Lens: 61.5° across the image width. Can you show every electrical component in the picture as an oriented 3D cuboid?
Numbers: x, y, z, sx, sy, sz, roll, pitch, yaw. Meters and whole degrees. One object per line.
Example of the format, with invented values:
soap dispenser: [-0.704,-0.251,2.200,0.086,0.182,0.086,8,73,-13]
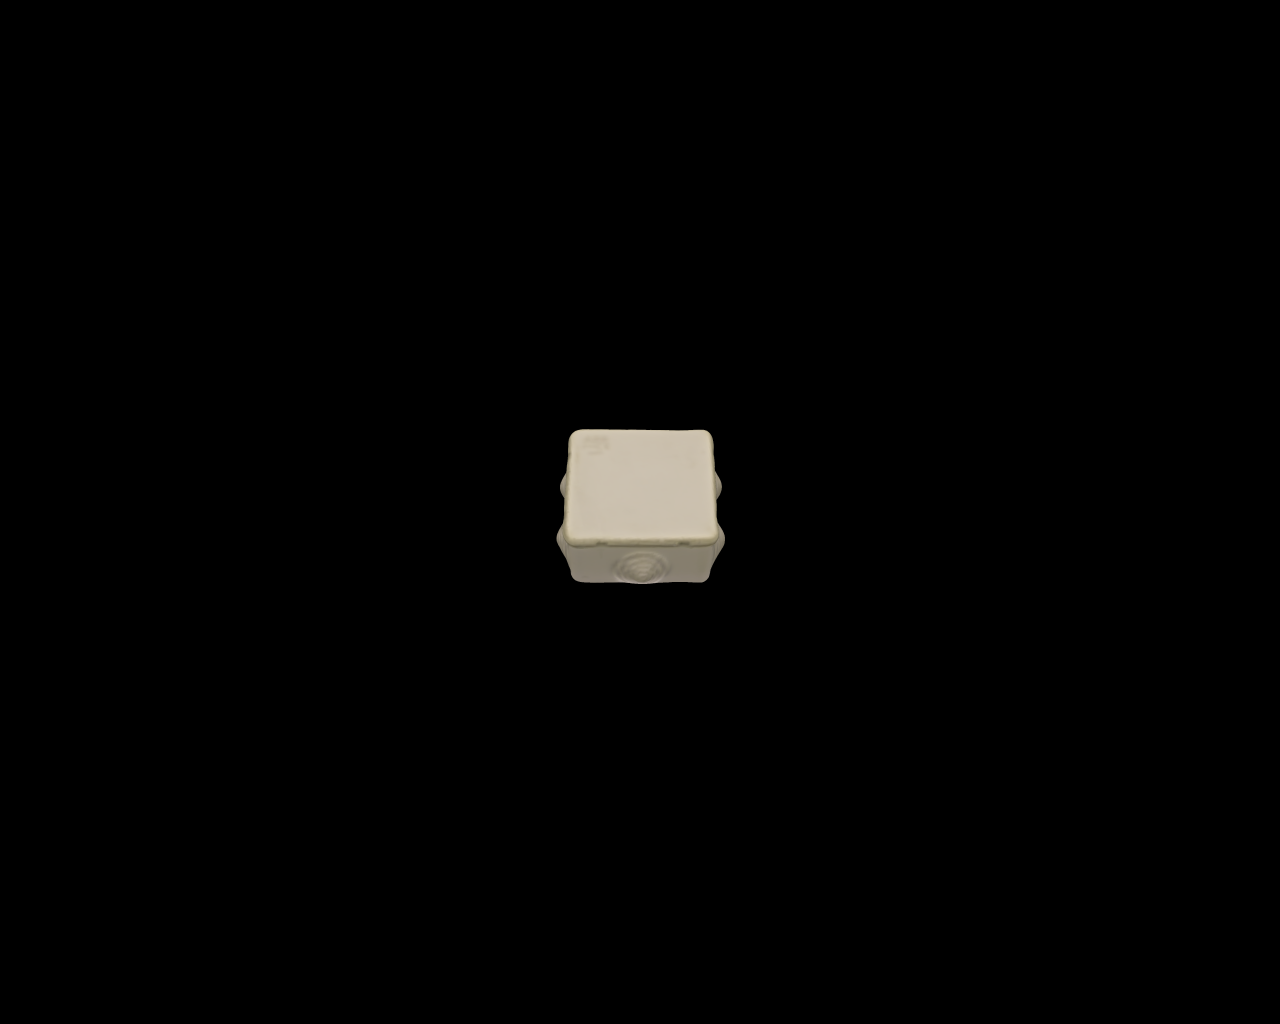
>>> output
electrical component: [0.001,-0.003,0.650,0.100,0.100,0.048,0,-39,0]
